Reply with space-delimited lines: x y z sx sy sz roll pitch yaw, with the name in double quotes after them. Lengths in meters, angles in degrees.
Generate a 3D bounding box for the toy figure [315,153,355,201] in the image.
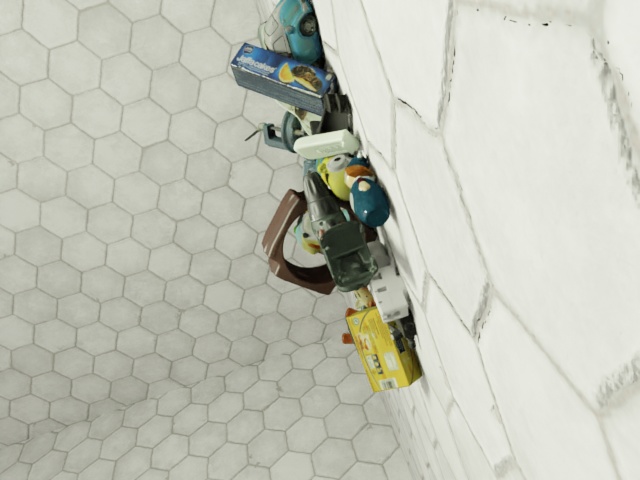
0.039 -0.132 1.036 0.089 0.082 0.180 55 178 -20 "toy figure"

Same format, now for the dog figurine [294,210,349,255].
0.030 0.019 1.327 0.219 0.192 0.108 96 173 -57 "dog figurine"

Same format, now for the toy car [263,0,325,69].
-0.056 -0.383 1.023 0.161 0.103 0.109 76 176 -48 "toy car"

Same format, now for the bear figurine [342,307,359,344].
0.127 0.257 1.591 0.195 0.132 0.120 54 -136 -75 "bear figurine"

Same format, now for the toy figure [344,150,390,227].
0.072 -0.087 0.878 0.155 0.058 0.064 -107 21 -45 "toy figure"

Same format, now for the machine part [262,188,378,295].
-0.002 -0.003 1.098 0.201 0.201 0.087 -62 25 13 "machine part"

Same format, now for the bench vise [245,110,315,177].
-0.055 -0.235 1.298 0.241 0.129 0.223 18 130 34 "bench vise"

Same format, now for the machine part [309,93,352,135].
0.023 -0.211 0.965 0.139 0.084 0.039 112 173 -70 "machine part"

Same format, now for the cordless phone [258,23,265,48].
-0.059 -0.432 1.251 0.184 0.089 0.146 43 157 45 "cordless phone"

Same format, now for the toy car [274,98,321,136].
-0.031 -0.273 1.071 0.202 0.056 0.073 48 133 20 "toy car"

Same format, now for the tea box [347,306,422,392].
0.135 0.223 1.128 0.068 0.098 0.169 -12 -97 -53 "tea box"

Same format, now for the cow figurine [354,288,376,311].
0.110 0.110 1.258 0.194 0.085 0.127 65 -176 -76 "cow figurine"

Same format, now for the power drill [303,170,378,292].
0.026 -0.007 0.925 0.207 0.086 0.231 -148 36 -76 "power drill"

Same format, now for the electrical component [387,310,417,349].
0.151 0.152 1.031 0.078 0.045 0.102 -108 1 -60 "electrical component"

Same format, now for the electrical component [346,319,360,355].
0.126 0.212 1.298 0.134 0.115 0.058 -121 14 -74 "electrical component"

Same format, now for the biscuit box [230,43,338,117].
-0.067 -0.298 0.999 0.203 0.059 0.062 24 162 16 "biscuit box"
